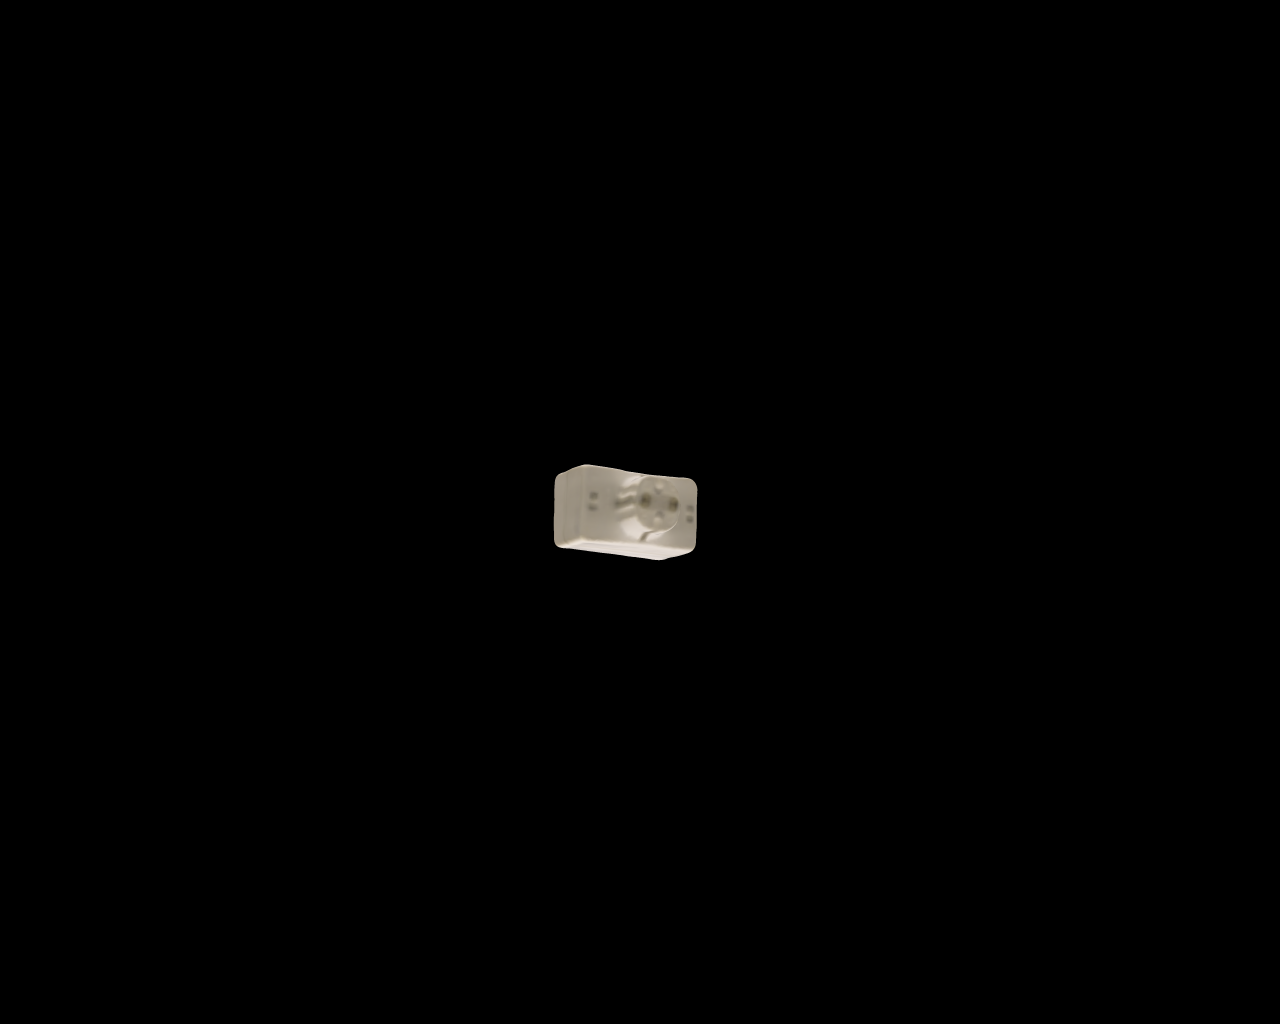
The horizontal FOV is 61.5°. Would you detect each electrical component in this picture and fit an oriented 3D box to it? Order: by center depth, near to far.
[{"bbox_3d":[0.001,-0.003,0.650,0.083,0.047,0.075,7,-14,-30],"label":"electrical component"}]
